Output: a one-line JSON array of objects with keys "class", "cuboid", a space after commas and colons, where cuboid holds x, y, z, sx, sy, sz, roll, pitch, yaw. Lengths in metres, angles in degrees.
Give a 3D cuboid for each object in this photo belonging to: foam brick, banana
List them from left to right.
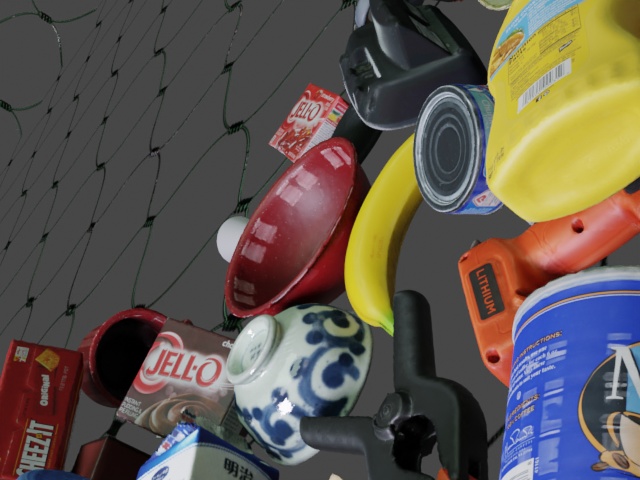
[{"class": "foam brick", "cuboid": [-0.156, 0.197, 0.849, 0.053, 0.078, 0.051, -27, 39, 49]}, {"class": "banana", "cuboid": [0.060, -0.017, 0.755, 0.070, 0.037, 0.197, 8, 65, 24]}]

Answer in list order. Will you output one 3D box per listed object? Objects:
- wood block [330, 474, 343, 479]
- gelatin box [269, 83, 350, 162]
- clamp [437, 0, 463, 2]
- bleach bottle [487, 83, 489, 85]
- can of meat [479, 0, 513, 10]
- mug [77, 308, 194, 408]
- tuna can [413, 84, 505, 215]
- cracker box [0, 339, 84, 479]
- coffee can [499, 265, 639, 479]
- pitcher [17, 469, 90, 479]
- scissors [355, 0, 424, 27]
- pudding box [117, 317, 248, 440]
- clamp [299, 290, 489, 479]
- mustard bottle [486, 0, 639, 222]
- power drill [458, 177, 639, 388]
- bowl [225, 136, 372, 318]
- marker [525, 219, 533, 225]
[{"class": "wood block", "cuboid": [0.009, 0.226, 0.483, 0.206, 0.090, 0.090, -62, 23, -10]}, {"class": "gelatin box", "cuboid": [-0.007, -0.106, 1.000, 0.073, 0.030, 0.089, -55, 24, 4]}, {"class": "clamp", "cuboid": [0.128, -0.232, 0.809, 0.164, 0.036, 0.210, -29, -4, 0]}, {"class": "bleach bottle", "cuboid": [0.196, -0.169, 0.654, 0.251, 0.068, 0.102, -43, 26, 34]}, {"class": "can of meat", "cuboid": [0.158, -0.204, 0.732, 0.102, 0.057, 0.083, -41, -14, 32]}, {"class": "mug", "cuboid": [-0.168, 0.107, 0.986, 0.117, 0.093, 0.082, -35, 7, -28]}, {"class": "tuna can", "cuboid": [0.095, -0.059, 0.697, 0.086, 0.033, 0.086, 179, 90, -66]}, {"class": "cracker box", "cuboid": [-0.258, 0.222, 0.927, 0.164, 0.072, 0.214, -95, 18, -54]}, {"class": "coffee can", "cuboid": [0.121, 0.096, 0.417, 0.103, 0.102, 0.140, -31, 35, 44]}, {"class": "pitcher", "cuboid": [-0.206, 0.295, 0.743, 0.243, 0.149, 0.145, -63, 13, 1]}, {"class": "scissors", "cuboid": [0.087, -0.238, 0.934, 0.016, 0.096, 0.202, 27, 84, 30]}, {"class": "pudding box", "cuboid": [-0.096, 0.117, 0.839, 0.114, 0.039, 0.090, 13, 71, 40]}, {"class": "clamp", "cuboid": [0.054, 0.097, 0.622, 0.120, 0.039, 0.172, -63, 30, 1]}, {"class": "mustard bottle", "cuboid": [0.133, -0.097, 0.566, 0.096, 0.058, 0.191, -40, 24, 32]}, {"class": "power drill", "cuboid": [0.159, -0.001, 0.525, 0.188, 0.057, 0.184, -43, 23, 22]}, {"class": "bowl", "cuboid": [-0.005, 0.001, 0.833, 0.162, 0.055, 0.162, -43, 27, 28]}, {"class": "marker", "cuboid": [0.165, -0.051, 0.619, 0.121, 0.020, 0.020, -44, 27, 26]}]
